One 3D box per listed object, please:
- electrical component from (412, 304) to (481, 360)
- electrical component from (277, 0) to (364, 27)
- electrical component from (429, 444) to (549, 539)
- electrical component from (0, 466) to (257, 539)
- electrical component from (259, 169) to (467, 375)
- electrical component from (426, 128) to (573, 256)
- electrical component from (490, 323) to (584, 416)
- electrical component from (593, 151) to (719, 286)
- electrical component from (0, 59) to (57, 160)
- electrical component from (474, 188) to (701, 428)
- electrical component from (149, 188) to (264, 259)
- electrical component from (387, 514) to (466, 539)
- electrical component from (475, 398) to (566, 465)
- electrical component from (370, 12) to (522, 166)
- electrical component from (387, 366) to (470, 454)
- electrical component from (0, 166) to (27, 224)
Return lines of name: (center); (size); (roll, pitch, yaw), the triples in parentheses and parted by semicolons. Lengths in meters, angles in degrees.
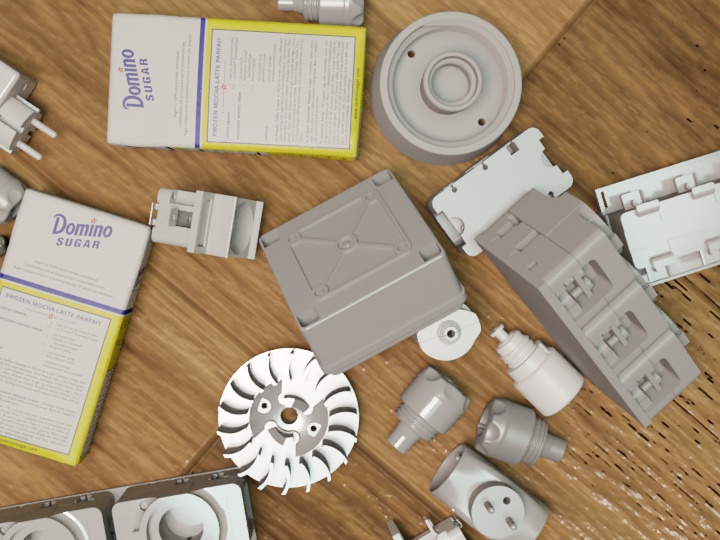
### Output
electrical component: (0.059, 0.041, 0.753); (0.043, 0.081, 0.043); (0, 92, -2)
electrical component: (-0.028, -0.189, 0.764); (0.061, 0.035, 0.035); (1, 92, 0)
electrical component: (0.094, 0.166, 0.760); (0.077, 0.079, 0.043); (37, 90, -3)
electrical component: (-0.167, 0.212, 0.762); (0.186, 0.060, 0.105); (-10, 93, -2)
electrical component: (0.000, 0.000, 0.733); (0.109, 0.108, 0.056); (-28, 133, -1)
electrical component: (0.097, -0.055, 0.763); (0.089, 0.055, 0.050); (-36, 93, 0)
electrical component: (0.126, 0.070, 0.777); (0.078, 0.040, 0.040); (45, 90, -3)
electrical component: (0.239, -0.038, 0.765); (0.121, 0.063, 0.078); (-18, 93, -1)
electrical component: (-0.250, -0.107, 0.753); (0.077, 0.047, 0.065); (34, 91, -3)
electrical component: (0.157, 0.022, 0.724); (0.062, 0.089, 0.150); (-42, 121, -1)
electrical component: (-0.108, -0.033, 0.751); (0.064, 0.081, 0.042); (11, 92, 19)
electrical component: (0.054, 0.214, 0.780); (0.064, 0.042, 0.081); (-29, 94, -3)
electrical component: (0.118, 0.121, 0.778); (0.062, 0.043, 0.043); (20, 92, -4)
electrical component: (0.062, -0.129, 0.756); (0.108, 0.060, 0.108); (0, 93, -2)
electrical component: (0.046, 0.104, 0.774); (0.043, 0.043, 0.062); (40, 92, -3)
electrical component: (-0.267, -0.062, 0.761); (0.061, 0.035, 0.035); (38, 91, -2)
